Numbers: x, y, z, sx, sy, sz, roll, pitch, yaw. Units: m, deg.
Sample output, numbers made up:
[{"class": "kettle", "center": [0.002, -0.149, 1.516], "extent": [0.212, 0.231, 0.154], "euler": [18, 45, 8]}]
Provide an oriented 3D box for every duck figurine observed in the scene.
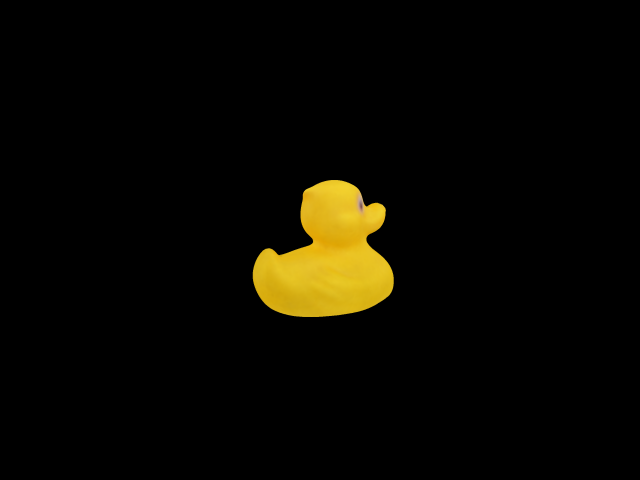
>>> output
[{"class": "duck figurine", "center": [0.004, 0.001, 0.400], "extent": [0.105, 0.086, 0.077], "euler": [-8, 19, -24]}]
